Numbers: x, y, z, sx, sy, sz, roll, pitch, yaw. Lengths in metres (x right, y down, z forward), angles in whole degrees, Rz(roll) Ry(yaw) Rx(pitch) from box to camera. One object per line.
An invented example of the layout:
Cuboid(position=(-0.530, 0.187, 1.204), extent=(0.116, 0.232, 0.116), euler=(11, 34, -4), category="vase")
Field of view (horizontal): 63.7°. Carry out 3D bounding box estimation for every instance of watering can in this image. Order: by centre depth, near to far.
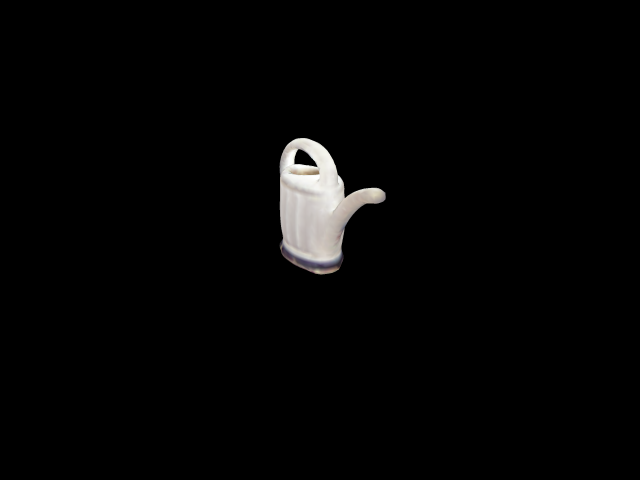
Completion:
Cuboid(position=(0.003, -0.043, 0.850), extent=(0.104, 0.220, 0.352), euler=(-10, 25, -22), category="watering can")
